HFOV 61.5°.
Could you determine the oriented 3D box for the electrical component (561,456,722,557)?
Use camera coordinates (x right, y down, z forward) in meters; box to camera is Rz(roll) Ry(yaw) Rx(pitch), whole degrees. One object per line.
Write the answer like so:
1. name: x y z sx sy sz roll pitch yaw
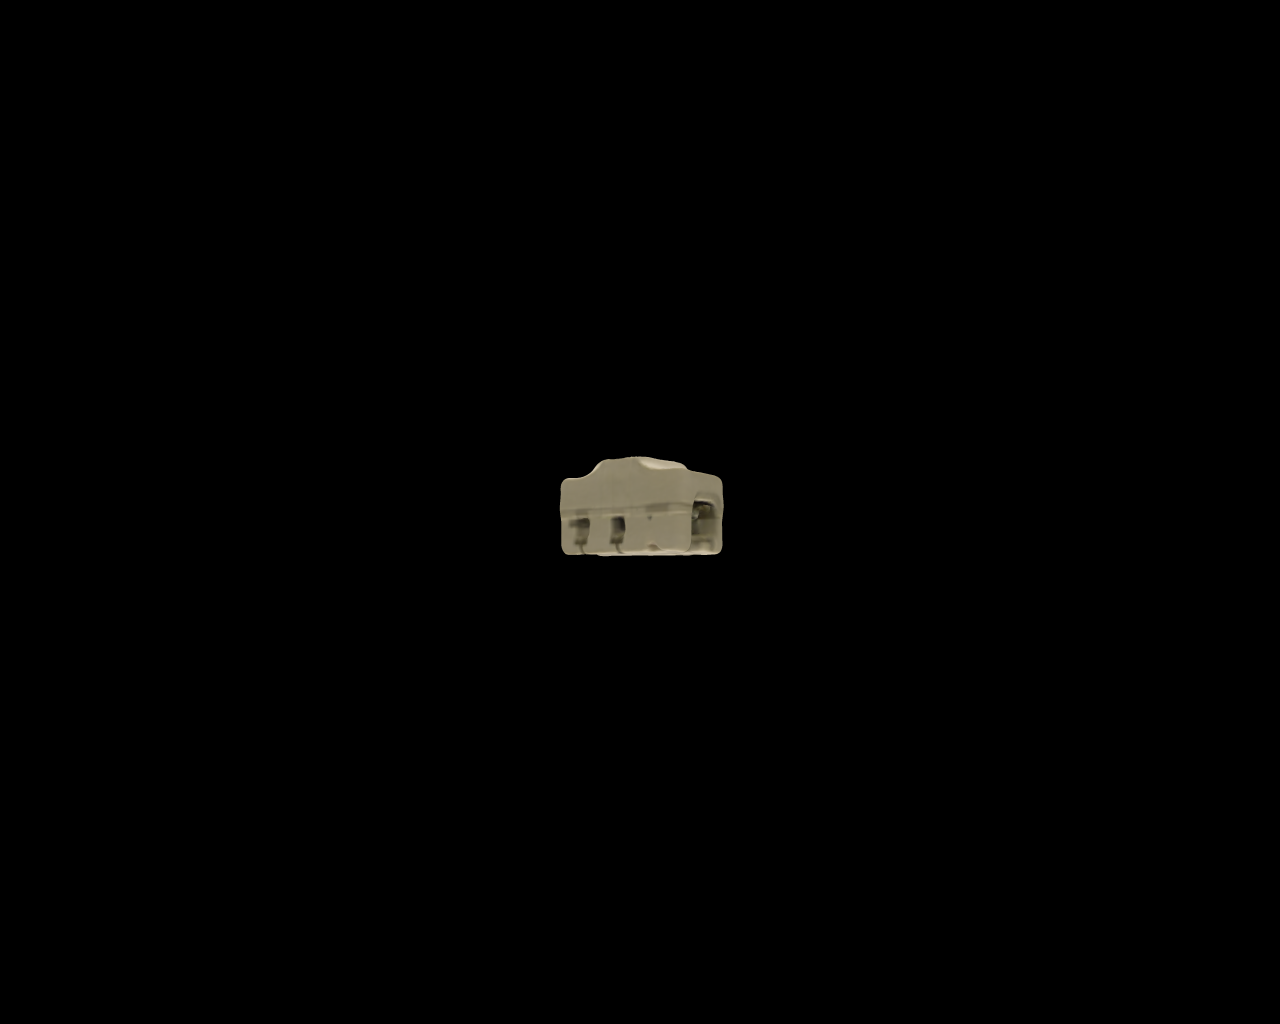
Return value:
1. electrical component: 0.001 -0.003 0.650 0.089 0.055 0.050 -3 -6 33
